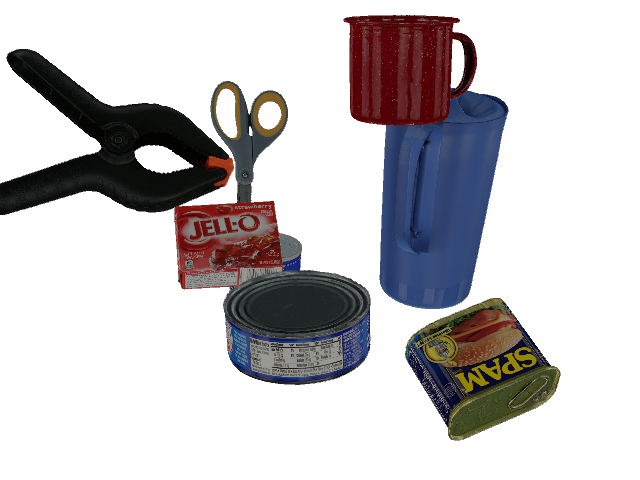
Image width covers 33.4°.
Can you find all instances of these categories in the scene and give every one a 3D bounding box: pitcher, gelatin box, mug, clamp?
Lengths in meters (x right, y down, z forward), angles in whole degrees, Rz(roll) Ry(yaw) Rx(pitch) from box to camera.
[{"bbox_3d":[0.125,-0.045,1.204,0.149,0.243,0.145,-6,27,-19],"label":"pitcher"},{"bbox_3d":[-0.080,0.003,0.922,0.089,0.073,0.030,-3,-38,-9],"label":"gelatin box"},{"bbox_3d":[0.075,-0.140,0.868,0.117,0.081,0.093,-8,17,-26],"label":"mug"},{"bbox_3d":[-0.147,-0.072,0.738,0.171,0.120,0.039,3,-13,-18],"label":"clamp"}]

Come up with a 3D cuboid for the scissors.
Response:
[{"bbox_3d":[-0.068,-0.083,1.187,0.096,0.202,0.016,-14,-5,-15],"label":"scissors"}]

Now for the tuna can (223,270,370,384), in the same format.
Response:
[{"bbox_3d":[-0.013,0.050,0.623,0.086,0.034,0.086,-2,22,1],"label":"tuna can"}]

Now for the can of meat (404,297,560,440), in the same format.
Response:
[{"bbox_3d":[0.131,0.104,0.883,0.102,0.084,0.057,-20,-38,-15],"label":"can of meat"}]

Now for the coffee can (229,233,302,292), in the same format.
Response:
[{"bbox_3d":[-0.080,0.070,1.523,0.103,0.140,0.103,2,22,-1],"label":"coffee can"}]
